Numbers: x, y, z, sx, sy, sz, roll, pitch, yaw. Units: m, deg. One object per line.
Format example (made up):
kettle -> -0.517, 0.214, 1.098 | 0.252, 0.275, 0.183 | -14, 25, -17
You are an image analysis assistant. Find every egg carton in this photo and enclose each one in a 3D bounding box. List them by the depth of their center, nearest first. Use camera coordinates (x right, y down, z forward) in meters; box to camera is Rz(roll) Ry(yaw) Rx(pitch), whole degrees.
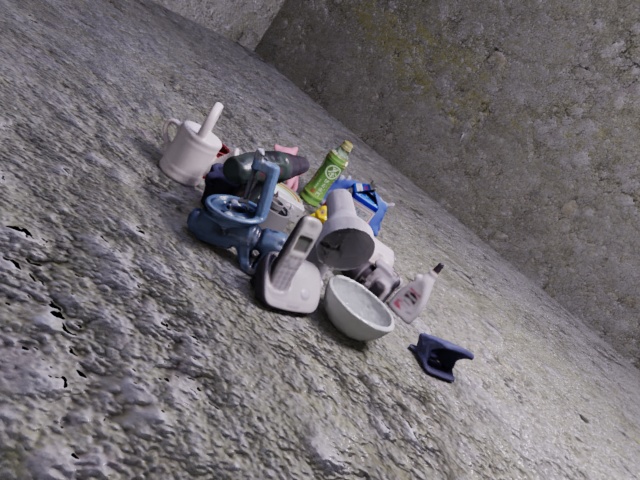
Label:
egg carton -> 0.153, 0.048, 1.604 | 0.107, 0.069, 0.150 | 35, 18, -5

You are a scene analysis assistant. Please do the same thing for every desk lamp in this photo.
desk lamp -> 0.011, 0.004, 1.214 | 0.118, 0.213, 0.203 | 27, 20, -28

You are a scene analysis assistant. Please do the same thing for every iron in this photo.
iron -> 0.107, -0.129, 1.838 | 0.258, 0.141, 0.119 | 37, 18, 0

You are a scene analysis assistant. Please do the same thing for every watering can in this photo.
watering can -> -0.265, -0.221, 1.291 | 0.173, 0.194, 0.100 | 25, 21, -31

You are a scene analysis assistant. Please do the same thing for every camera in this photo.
camera -> 0.128, 0.086, 1.412 | 0.136, 0.100, 0.143 | 42, 19, 14

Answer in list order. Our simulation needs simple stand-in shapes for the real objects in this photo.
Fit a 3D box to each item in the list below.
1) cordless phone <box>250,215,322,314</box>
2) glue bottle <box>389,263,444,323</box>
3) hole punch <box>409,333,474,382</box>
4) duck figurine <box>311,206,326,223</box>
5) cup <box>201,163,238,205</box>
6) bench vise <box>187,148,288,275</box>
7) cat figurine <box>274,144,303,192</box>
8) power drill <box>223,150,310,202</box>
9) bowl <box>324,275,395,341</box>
cordless phone -> -0.032, 0.046, 1.079 | 0.148, 0.185, 0.094 | 17, 26, -46
glue bottle -> 0.250, 0.123, 1.431 | 0.078, 0.173, 0.037 | 43, 19, 18
hole punch -> 0.275, 0.250, 1.296 | 0.109, 0.091, 0.101 | 25, 21, -32
duck figurine -> 0.000, -0.055, 1.547 | 0.078, 0.086, 0.104 | 31, 19, -17
cup -> -0.223, -0.106, 1.245 | 0.091, 0.095, 0.118 | 43, 19, 19
bench vise -> -0.122, -0.058, 1.111 | 0.208, 0.219, 0.121 | 27, 20, -28
cat figurine -> -0.098, -0.228, 1.740 | 0.127, 0.117, 0.067 | 43, 19, 18
power drill -> -0.138, -0.103, 1.212 | 0.075, 0.208, 0.230 | 44, 19, 22
bowl -> 0.067, 0.152, 1.178 | 0.168, 0.074, 0.167 | 33, 18, -12
